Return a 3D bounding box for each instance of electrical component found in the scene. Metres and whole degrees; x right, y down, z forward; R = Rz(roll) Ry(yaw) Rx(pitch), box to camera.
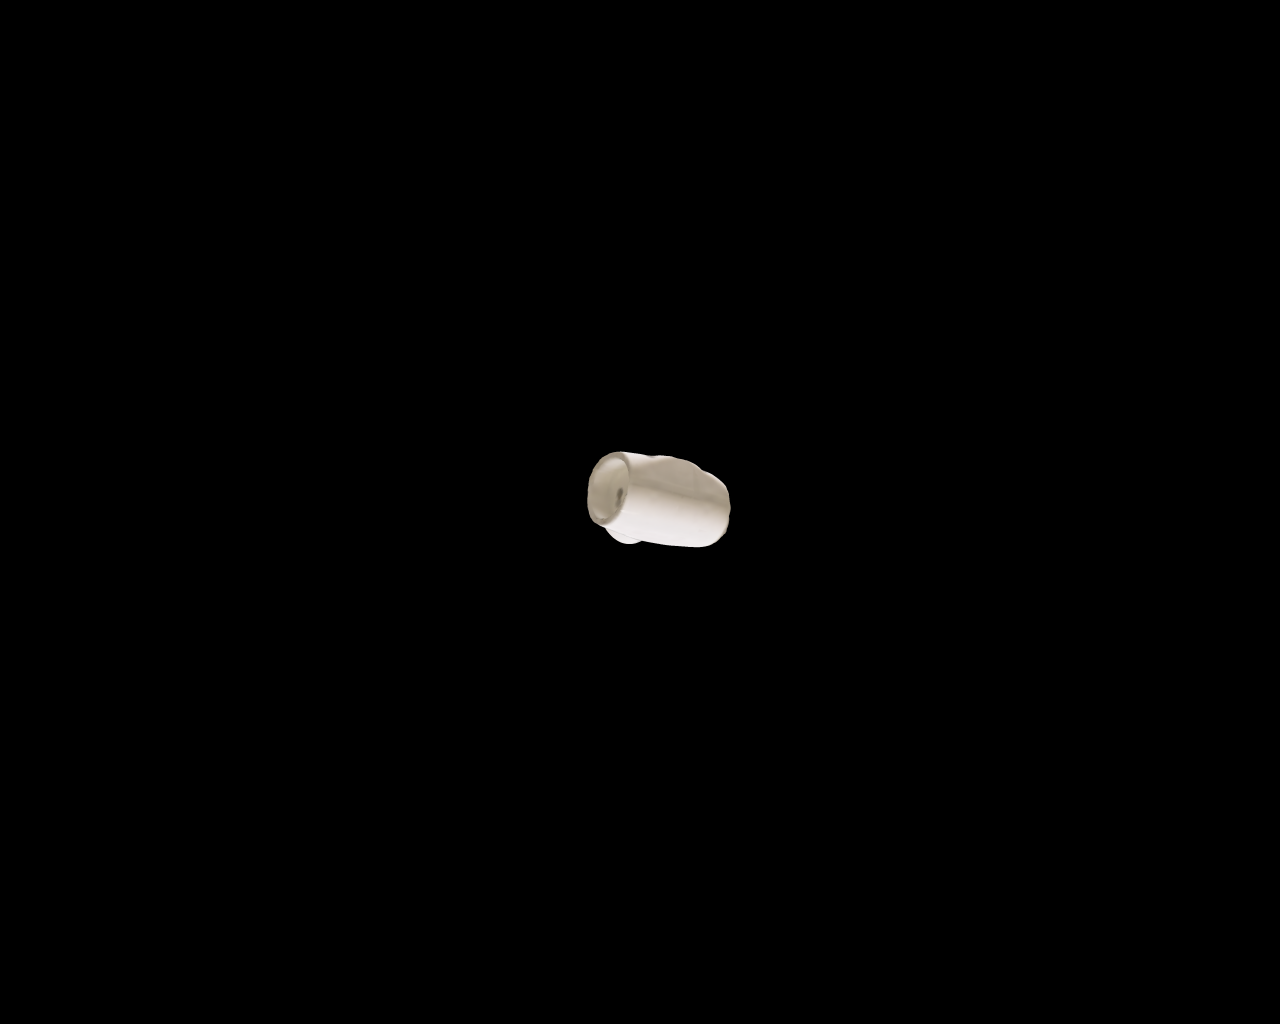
[{"bbox_3d":[0.001,-0.003,0.650,0.077,0.044,0.079,13,-22,-36],"label":"electrical component"}]
